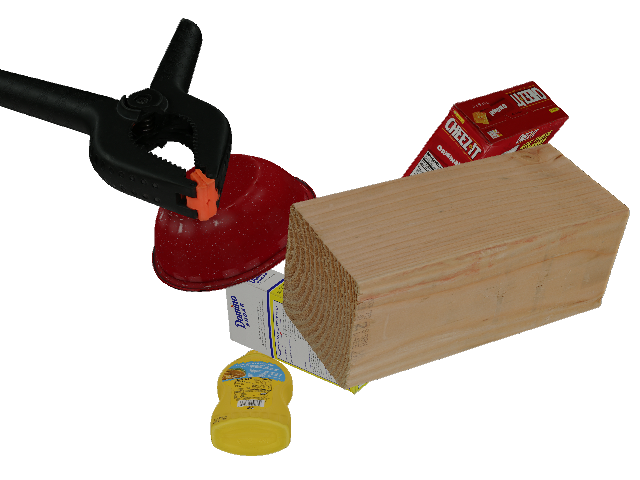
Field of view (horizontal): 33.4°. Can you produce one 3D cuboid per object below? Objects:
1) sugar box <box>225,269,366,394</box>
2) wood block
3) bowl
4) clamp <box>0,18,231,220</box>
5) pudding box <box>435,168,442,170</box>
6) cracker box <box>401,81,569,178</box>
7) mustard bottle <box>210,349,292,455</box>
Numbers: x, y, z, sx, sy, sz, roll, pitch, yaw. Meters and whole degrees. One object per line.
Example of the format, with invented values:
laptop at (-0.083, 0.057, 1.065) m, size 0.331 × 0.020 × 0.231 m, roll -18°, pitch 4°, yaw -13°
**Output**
sugar box at (-0.023, 0.091, 1.156) m, size 0.176 × 0.093 × 0.048 m, roll 22°, pitch 39°, yaw 34°
wood block at (0.088, 0.013, 0.709) m, size 0.205 × 0.090 × 0.091 m, roll -14°, pitch 41°, yaw -25°
bowl at (-0.087, -0.028, 0.949) m, size 0.162 × 0.055 × 0.162 m, roll -16°, pitch 36°, yaw 12°
clamp at (-0.114, -0.087, 0.729) m, size 0.164 × 0.036 × 0.210 m, roll -27°, pitch 48°, yaw -26°
pudding box at (0.104, 0.003, 0.979) m, size 0.039 × 0.090 × 0.113 m, roll 13°, pitch 47°, yaw 22°
cracker box at (0.163, -0.076, 1.227) m, size 0.163 × 0.072 × 0.214 m, roll -22°, pitch -25°, yaw -45°
mustard bottle at (-0.083, 0.193, 1.346) m, size 0.096 × 0.058 × 0.191 m, roll -2°, pitch 25°, yaw 1°
